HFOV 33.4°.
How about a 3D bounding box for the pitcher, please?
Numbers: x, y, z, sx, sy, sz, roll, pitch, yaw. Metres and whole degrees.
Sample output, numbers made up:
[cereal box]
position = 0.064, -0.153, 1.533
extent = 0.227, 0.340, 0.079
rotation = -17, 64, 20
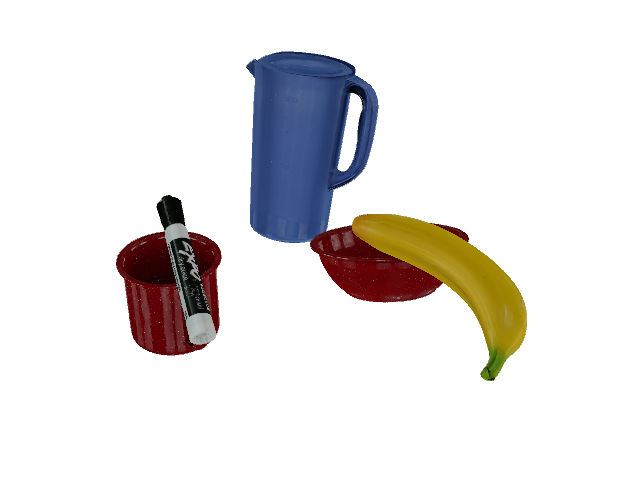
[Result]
[pitcher]
position = -0.022, -0.122, 1.424
extent = 0.144, 0.243, 0.149
rotation = -3, 24, -22

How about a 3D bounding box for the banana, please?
[banana]
position = 0.101, 0.027, 0.824
extent = 0.069, 0.037, 0.198
rotation = -15, 40, -25

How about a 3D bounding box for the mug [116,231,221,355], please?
[mug]
position = -0.127, 0.055, 0.955
extent = 0.093, 0.081, 0.117
rotation = -18, 36, -26

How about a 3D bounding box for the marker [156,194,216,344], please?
[marker]
position = -0.097, 0.018, 0.766
extent = 0.020, 0.121, 0.020
rotation = -14, -31, -9

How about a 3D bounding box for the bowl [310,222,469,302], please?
[bowl]
position = 0.071, 0.024, 1.087
extent = 0.162, 0.055, 0.162
rotation = -3, 13, 1
